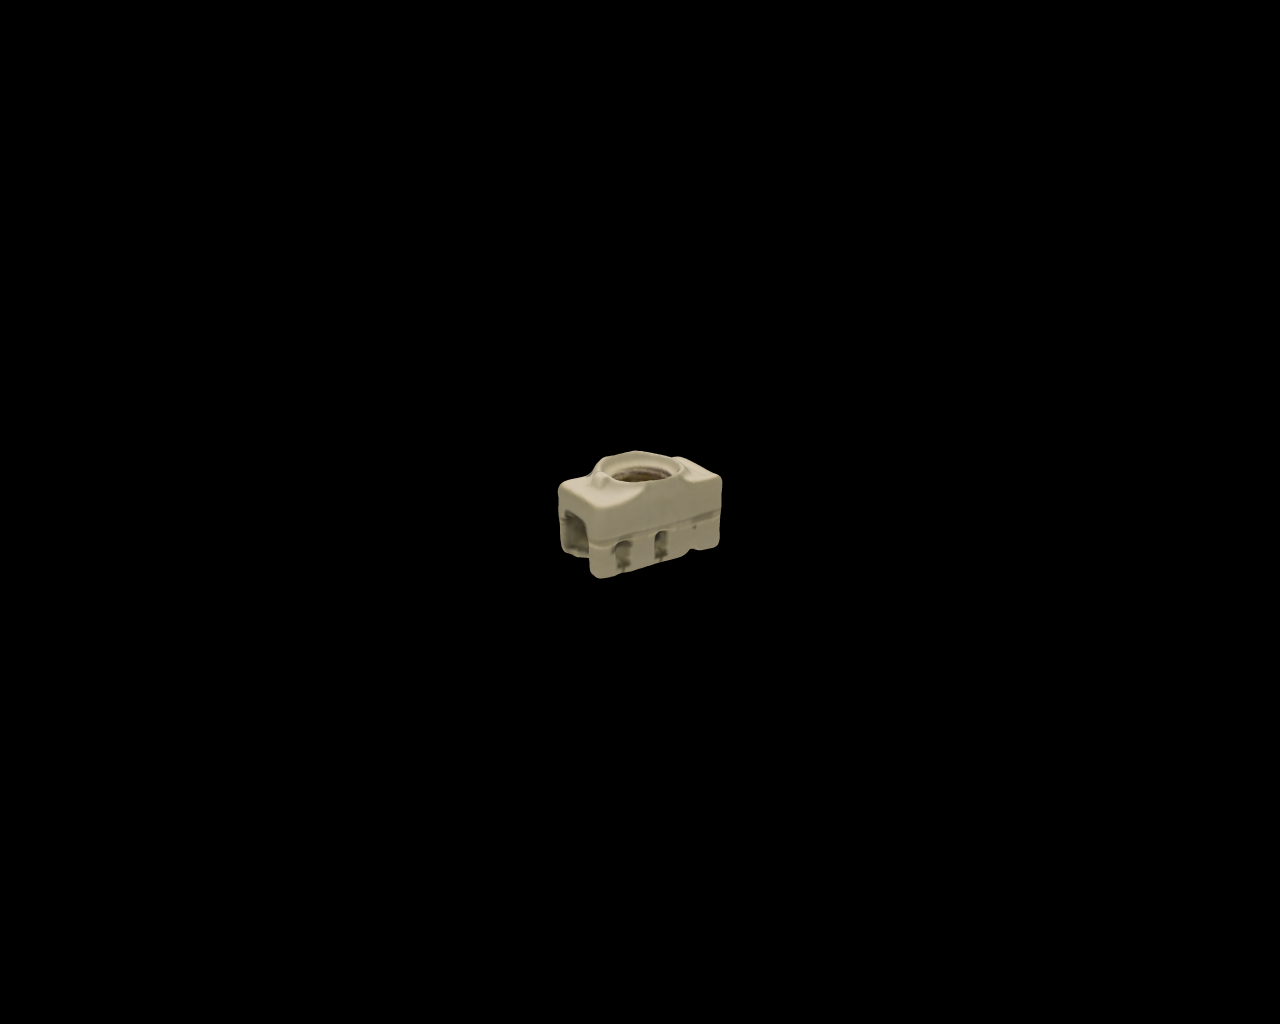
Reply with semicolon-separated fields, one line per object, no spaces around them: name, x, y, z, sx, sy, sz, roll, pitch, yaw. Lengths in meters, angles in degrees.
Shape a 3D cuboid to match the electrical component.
electrical component;0.001;-0.003;0.650;0.090;0.055;0.050;-14;27;-29
